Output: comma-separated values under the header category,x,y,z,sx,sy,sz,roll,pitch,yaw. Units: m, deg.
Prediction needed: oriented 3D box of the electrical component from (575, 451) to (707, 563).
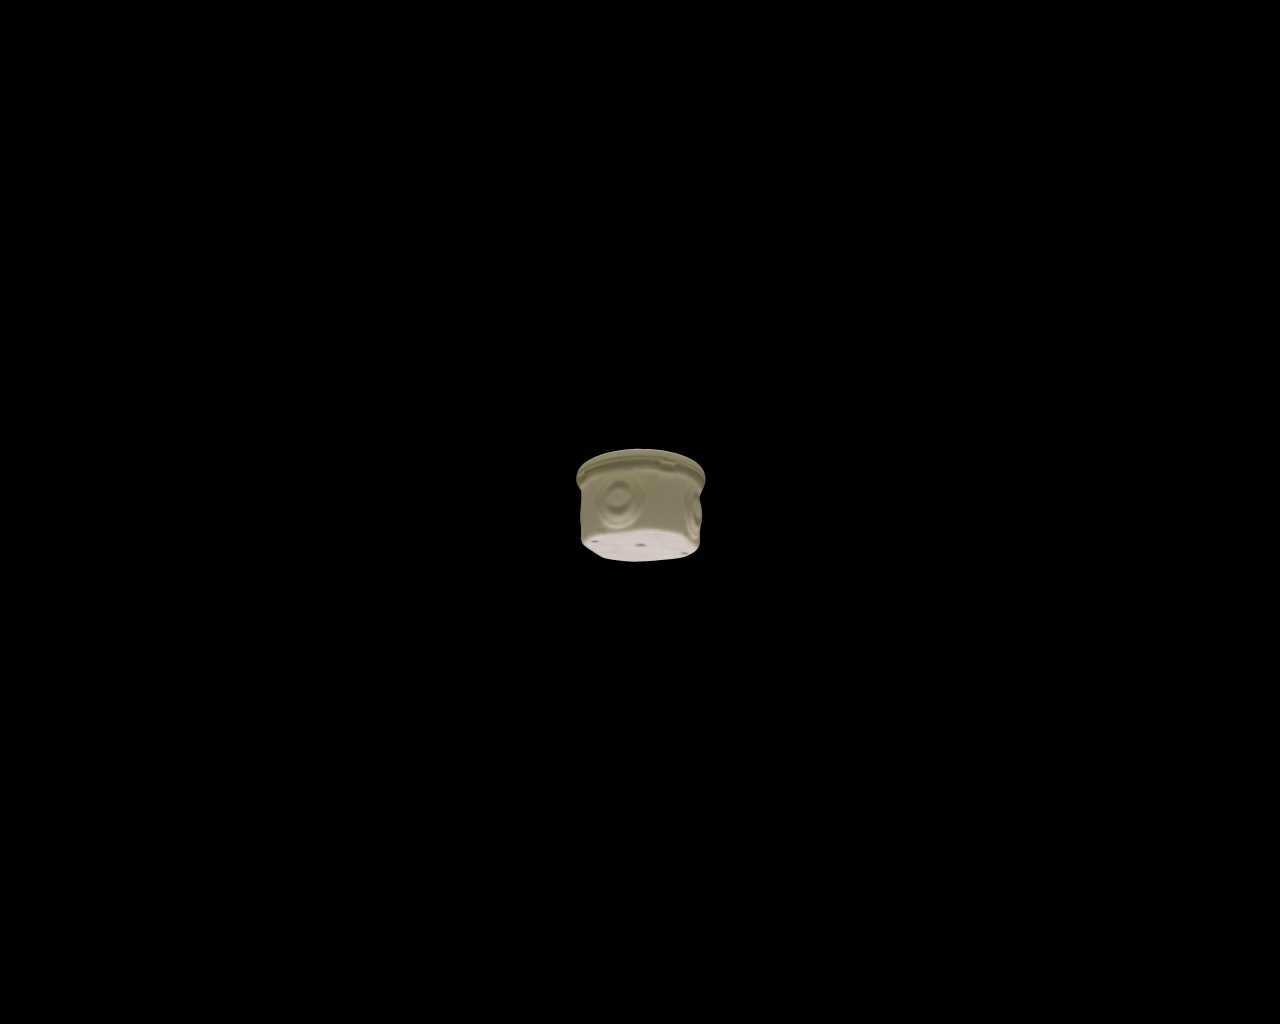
category,x,y,z,sx,sy,sz,roll,pitch,yaw
electrical component,0.001,-0.003,0.650,0.080,0.051,0.080,0,-18,0
